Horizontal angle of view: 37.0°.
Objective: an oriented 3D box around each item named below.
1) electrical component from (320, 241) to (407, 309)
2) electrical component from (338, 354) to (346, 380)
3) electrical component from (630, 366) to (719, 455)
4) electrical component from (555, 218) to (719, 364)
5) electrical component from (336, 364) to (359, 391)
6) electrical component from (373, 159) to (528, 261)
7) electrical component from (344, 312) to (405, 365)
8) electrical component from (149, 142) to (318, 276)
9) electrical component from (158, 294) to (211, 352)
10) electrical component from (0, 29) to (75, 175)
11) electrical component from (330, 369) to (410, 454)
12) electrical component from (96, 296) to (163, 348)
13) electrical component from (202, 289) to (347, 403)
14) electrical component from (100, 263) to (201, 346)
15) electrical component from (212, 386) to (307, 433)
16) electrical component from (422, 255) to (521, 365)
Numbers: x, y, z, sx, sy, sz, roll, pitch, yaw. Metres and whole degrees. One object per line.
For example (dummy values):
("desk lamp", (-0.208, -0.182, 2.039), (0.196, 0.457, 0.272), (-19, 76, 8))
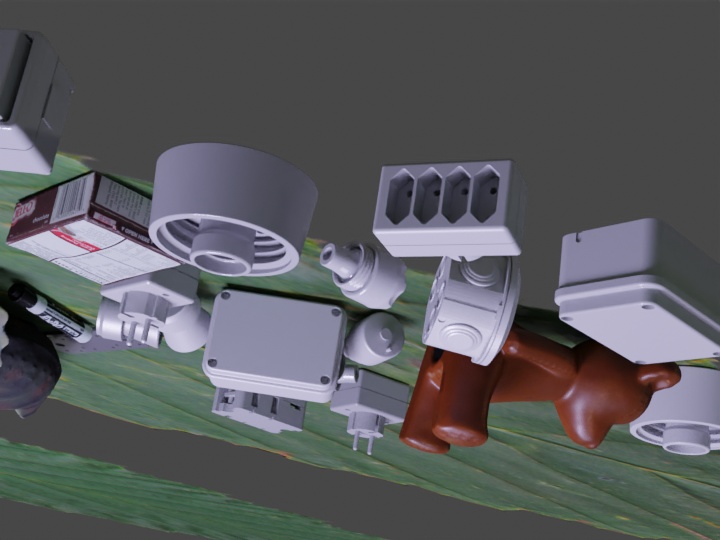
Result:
("electrical component", (0.000, 0.000, 0.769), (0.062, 0.043, 0.043), (26, 153, -35))
("electrical component", (-0.058, 0.080, 0.996), (0.081, 0.043, 0.043), (-1, 157, 24))
("electrical component", (0.293, 0.131, 0.962), (0.108, 0.060, 0.108), (8, 159, 3))
("electrical component", (0.191, 0.018, 0.718), (0.078, 0.057, 0.113), (-12, 151, 43))
("electrical component", (-0.033, 0.098, 1.033), (0.062, 0.043, 0.043), (1, 158, 16))
("electrical component", (0.062, -0.029, 0.663), (0.083, 0.047, 0.075), (0, 157, 23))
("electrical component", (0.007, 0.063, 0.930), (0.040, 0.040, 0.078), (17, 158, -21))
("electrical component", (-0.085, -0.031, 0.700), (0.108, 0.060, 0.108), (8, 159, 3))
("electrical component", (-0.155, 0.038, 0.916), (0.045, 0.045, 0.055), (2, 147, 17))
("electrical component", (-0.215, -0.096, 0.585), (0.096, 0.061, 0.061), (6, 159, 7))
("electrical component", (0.008, 0.149, 1.099), (0.066, 0.076, 0.047), (23, 155, -32))
("electrical component", (-0.202, 0.043, 0.957), (0.055, 0.045, 0.045), (11, 159, -4))
("electrical component", (-0.071, 0.064, 0.914), (0.113, 0.078, 0.057), (9, 162, 1))
("electrical component", (-0.168, 0.022, 0.846), (0.066, 0.076, 0.047), (-11, 151, 42))
("electrical component", (-0.103, 0.131, 1.126), (0.050, 0.055, 0.089), (-13, 150, 44))
("electrical component", (0.078, 0.022, 0.747), (0.051, 0.080, 0.080), (15, 158, -3))
